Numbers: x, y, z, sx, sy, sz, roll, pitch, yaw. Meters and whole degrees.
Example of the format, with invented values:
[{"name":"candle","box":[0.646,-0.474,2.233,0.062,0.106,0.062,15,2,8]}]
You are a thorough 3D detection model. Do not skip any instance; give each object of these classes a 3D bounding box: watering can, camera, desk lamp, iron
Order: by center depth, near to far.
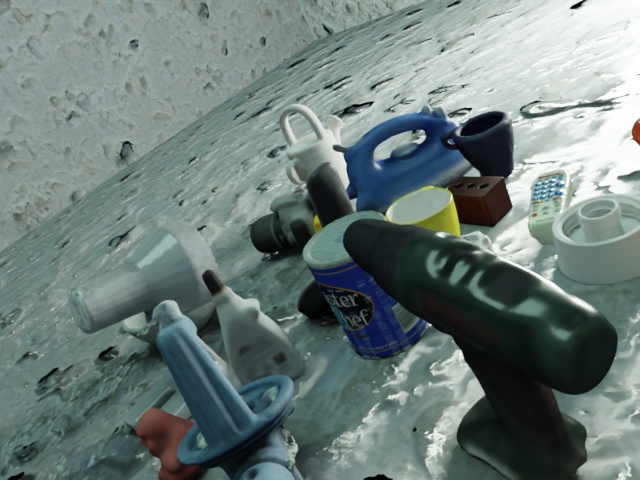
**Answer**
[{"name":"desk lamp","box":[-0.206,0.108,0.739,0.117,0.214,0.204,-1,36,46]},{"name":"iron","box":[0.150,-0.152,0.966,0.258,0.142,0.118,-29,24,-1]},{"name":"camera","box":[-0.051,-0.038,1.003,0.136,0.101,0.143,-16,27,25]},{"name":"watering can","box":[-0.013,-0.183,1.133,0.100,0.194,0.173,-15,27,26]}]

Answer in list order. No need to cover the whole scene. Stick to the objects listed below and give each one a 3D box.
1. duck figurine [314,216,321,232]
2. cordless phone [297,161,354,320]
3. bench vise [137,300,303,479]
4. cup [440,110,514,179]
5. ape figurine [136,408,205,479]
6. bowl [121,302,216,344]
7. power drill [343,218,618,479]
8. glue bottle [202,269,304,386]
[{"name":"duck figurine","box":[0.018,-0.004,0.881,0.077,0.086,0.105,-9,30,36]},{"name":"cordless phone","box":[0.007,0.003,0.758,0.093,0.185,0.148,0,37,46]},{"name":"bench vise","box":[-0.065,0.155,0.491,0.122,0.220,0.206,-39,26,-22]},{"name":"cup","box":[0.249,-0.136,0.887,0.117,0.095,0.092,-4,34,42]},{"name":"ape figurine","box":[-0.166,0.220,0.625,0.076,0.092,0.077,-31,24,-6]},{"name":"bowl","box":[-0.226,0.114,0.920,0.167,0.075,0.167,-23,25,12]},{"name":"power drill","box":[0.122,0.084,0.447,0.076,0.209,0.228,-38,26,-21]},{"name":"glue bottle","box":[-0.088,0.104,0.673,0.078,0.173,0.037,-28,24,1]}]
